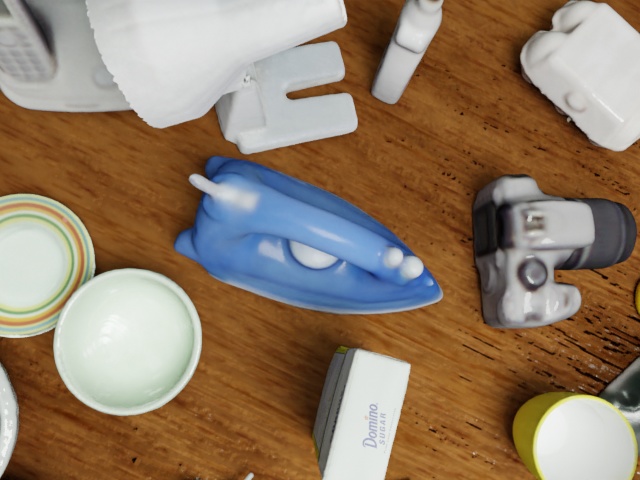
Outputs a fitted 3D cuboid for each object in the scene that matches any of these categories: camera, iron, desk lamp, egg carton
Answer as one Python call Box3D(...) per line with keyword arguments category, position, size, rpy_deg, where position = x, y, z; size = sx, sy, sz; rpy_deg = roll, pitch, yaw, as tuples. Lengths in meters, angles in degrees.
Box3D(category="camera", position=(0.225, 0.009, 0.538), size=(0.137, 0.100, 0.143), rpy_deg=(-1, 81, -5))
Box3D(category="iron", position=(0.005, 0.002, 0.498), size=(0.258, 0.141, 0.119), rpy_deg=(19, 80, -2))
Box3D(category="desk lamp", position=(-0.063, -0.155, 0.479), size=(0.203, 0.213, 0.118), rpy_deg=(-13, 83, -7))
Box3D(category="egg carton", position=(0.281, -0.168, 0.587), size=(0.150, 0.069, 0.107), rpy_deg=(43, 80, 2))

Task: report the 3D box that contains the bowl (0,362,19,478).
Box3D(category="bowl", position=(-0.327, 0.154, 0.477), size=(0.167, 0.074, 0.167), rpy_deg=(1, 81, -5))

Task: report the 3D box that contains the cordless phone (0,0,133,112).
Box3D(category="cordless phone", position=(-0.223, -0.182, 0.482), size=(0.147, 0.185, 0.094), rpy_deg=(-3, 82, -6))

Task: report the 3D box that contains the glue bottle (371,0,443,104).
Box3D(category="glue bottle", position=(0.085, -0.190, 0.519), size=(0.037, 0.173, 0.078), rpy_deg=(22, 80, -1))

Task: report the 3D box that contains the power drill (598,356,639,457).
Box3D(category="power drill", position=(0.331, 0.149, 0.473), size=(0.230, 0.208, 0.075), rpy_deg=(-39, 86, -10))

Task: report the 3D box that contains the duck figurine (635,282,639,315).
Box3D(category="duck figurine", position=(0.376, 0.059, 0.553), size=(0.104, 0.086, 0.077), rpy_deg=(10, 81, -4))
